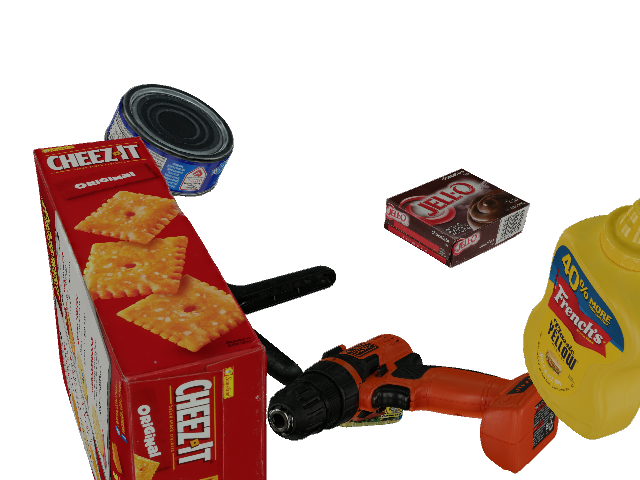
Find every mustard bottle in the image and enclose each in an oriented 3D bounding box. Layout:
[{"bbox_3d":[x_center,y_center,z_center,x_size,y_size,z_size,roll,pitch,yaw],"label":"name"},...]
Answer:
[{"bbox_3d":[0.180,0.041,0.670,0.058,0.096,0.192,-15,-36,-15],"label":"mustard bottle"}]

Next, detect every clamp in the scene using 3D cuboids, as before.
[{"bbox_3d":[-0.094,0.077,1.043,0.210,0.036,0.164,2,36,5],"label":"clamp"}]

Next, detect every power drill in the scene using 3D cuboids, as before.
[{"bbox_3d":[0.075,0.123,0.814,0.188,0.057,0.184,10,17,31],"label":"power drill"}]

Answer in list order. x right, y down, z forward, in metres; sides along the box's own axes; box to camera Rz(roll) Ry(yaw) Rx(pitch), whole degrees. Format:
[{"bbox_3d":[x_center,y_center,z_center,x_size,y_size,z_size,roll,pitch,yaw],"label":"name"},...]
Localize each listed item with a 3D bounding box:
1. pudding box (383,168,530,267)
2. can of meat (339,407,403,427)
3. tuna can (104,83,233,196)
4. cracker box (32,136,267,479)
[{"bbox_3d":[0.131,-0.024,1.030,0.113,0.039,0.090,-21,41,-38],"label":"pudding box"},{"bbox_3d":[0.061,0.188,1.361,0.102,0.084,0.057,0,24,-17],"label":"can of meat"},{"bbox_3d":[-0.104,-0.071,0.745,0.086,0.034,0.086,22,34,-16],"label":"tuna can"},{"bbox_3d":[-0.093,0.064,0.565,0.072,0.164,0.214,-11,35,-19],"label":"cracker box"}]
